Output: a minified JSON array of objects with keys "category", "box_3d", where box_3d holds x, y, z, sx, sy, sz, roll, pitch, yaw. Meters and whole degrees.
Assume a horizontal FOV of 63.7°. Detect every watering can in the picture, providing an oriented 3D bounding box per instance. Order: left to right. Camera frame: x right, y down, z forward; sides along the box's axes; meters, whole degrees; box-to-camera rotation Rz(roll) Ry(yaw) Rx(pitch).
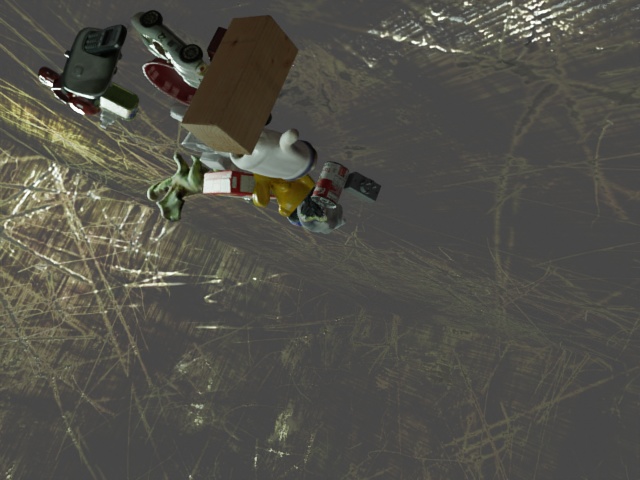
[{"category":"watering can","box_3d":[-0.097,-0.199,1.162,0.224,0.104,0.348,9,179,-42]}]

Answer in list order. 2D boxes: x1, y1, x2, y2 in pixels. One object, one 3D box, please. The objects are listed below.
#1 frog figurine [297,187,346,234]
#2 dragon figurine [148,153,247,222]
[{"category":"frog figurine","box_3d":[0.005,-0.081,1.607,0.139,0.122,0.158,52,-169,25]},{"category":"dragon figurine","box_3d":[-0.436,-0.161,1.733,0.412,0.246,0.120,15,160,36]}]
